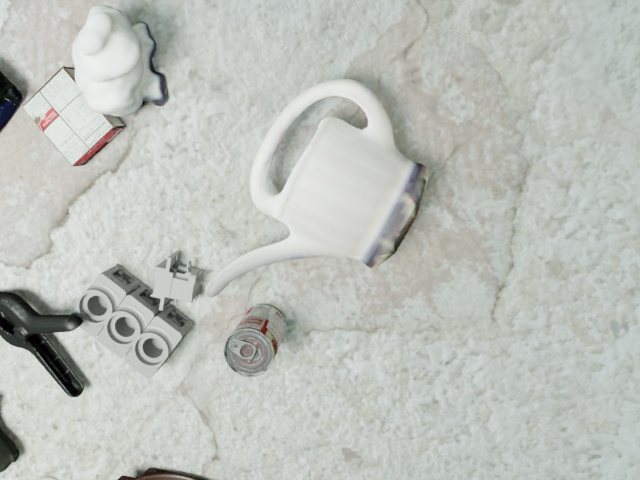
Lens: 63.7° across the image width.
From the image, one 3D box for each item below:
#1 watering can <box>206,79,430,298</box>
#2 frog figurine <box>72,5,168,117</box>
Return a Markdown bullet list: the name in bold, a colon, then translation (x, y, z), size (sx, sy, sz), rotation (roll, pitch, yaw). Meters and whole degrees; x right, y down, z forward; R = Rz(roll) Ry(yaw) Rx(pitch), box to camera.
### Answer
- **watering can**: translation (0.002, -0.034, 0.685), size (0.224, 0.105, 0.345), rotation (28, 100, 1)
- **frog figurine**: translation (-0.274, -0.228, 0.655), size (0.123, 0.161, 0.136), rotation (9, 102, 5)
